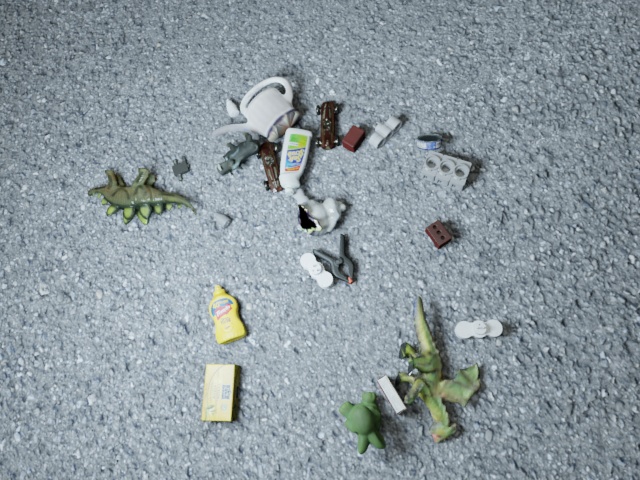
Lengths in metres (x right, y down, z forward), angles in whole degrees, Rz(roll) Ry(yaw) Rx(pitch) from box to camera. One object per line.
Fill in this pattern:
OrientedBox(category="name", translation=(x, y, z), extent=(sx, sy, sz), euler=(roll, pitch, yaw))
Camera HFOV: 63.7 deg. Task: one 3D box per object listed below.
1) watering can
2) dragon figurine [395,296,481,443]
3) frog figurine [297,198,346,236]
OrientedBox(category="watering can", translation=(-0.222, -0.452, 1.919), extent=(0.347, 0.103, 0.226), euler=(-44, 74, 2))
OrientedBox(category="dragon figurine", translation=(0.367, 0.395, 1.561), extent=(0.242, 0.121, 0.415), euler=(15, 75, -5))
OrientedBox(category="frog figurine", translation=(0.005, -0.089, 1.775), extent=(0.139, 0.120, 0.161), euler=(37, 44, 25))
